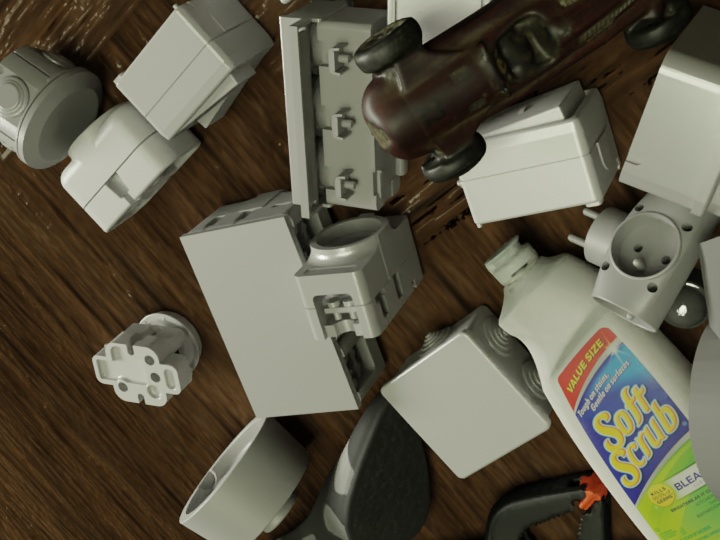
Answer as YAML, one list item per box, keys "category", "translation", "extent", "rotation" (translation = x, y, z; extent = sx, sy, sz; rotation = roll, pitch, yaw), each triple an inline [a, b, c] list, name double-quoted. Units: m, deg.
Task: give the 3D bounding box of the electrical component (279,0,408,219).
- category: "electrical component"
  translation: [-0.009, -0.101, 0.673]
  extent: [0.063, 0.078, 0.121]
  rotation: [10, 120, 22]

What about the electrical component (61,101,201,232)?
- category: "electrical component"
  translation: [-0.169, -0.080, 0.776]
  extent: [0.059, 0.053, 0.095]
  rotation: [48, 126, -4]

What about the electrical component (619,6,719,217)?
- category: "electrical component"
  translation: [0.187, -0.085, 0.568]
  extent: [0.057, 0.113, 0.078]
  rotation: [24, 124, 16]

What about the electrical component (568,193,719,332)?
- category: "electrical component"
  translation: [0.162, -0.014, 0.647]
  extent: [0.079, 0.044, 0.077]
  rotation: [29, 88, 37]

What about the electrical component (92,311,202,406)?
- category: "electrical component"
  translation: [-0.162, 0.068, 0.852]
  extent: [0.078, 0.057, 0.058]
  rotation: [5, 118, 23]

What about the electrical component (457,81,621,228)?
- category: "electrical component"
  translation: [0.100, -0.070, 0.649]
  extent: [0.096, 0.061, 0.061]
  rotation: [-10, 112, 29]

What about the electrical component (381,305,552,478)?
- category: "electrical component"
  translation: [0.079, 0.084, 0.751]
  extent: [0.099, 0.048, 0.100]
  rotation: [48, 126, -5]

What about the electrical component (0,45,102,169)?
- category: "electrical component"
  translation: [-0.227, -0.117, 0.769]
  extent: [0.051, 0.080, 0.080]
  rotation: [34, 126, 11]

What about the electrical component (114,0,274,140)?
- category: "electrical component"
  translation: [-0.111, -0.131, 0.716]
  extent: [0.061, 0.061, 0.096]
  rotation: [47, 126, -4]

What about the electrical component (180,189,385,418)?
- category: "electrical component"
  translation: [-0.051, 0.024, 0.772]
  extent: [0.089, 0.061, 0.150]
  rotation: [-9, 112, 29]

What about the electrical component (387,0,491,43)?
- category: "electrical component"
  translation: [0.054, -0.148, 0.633]
  extent: [0.062, 0.061, 0.096]
  rotation: [8, 113, 19]

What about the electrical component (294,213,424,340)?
- category: "electrical component"
  translation: [0.000, 0.000, 0.717]
  extent: [0.050, 0.089, 0.055]
  rotation: [-5, 114, 27]

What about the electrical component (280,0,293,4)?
- category: "electrical component"
  translation: [-0.055, -0.197, 0.662]
  extent: [0.077, 0.047, 0.065]
  rotation: [-25, 104, 34]

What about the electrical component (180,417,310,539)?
- category: "electrical component"
  translation: [-0.084, 0.172, 0.844]
  extent: [0.060, 0.108, 0.108]
  rotation: [40, 126, -7]
